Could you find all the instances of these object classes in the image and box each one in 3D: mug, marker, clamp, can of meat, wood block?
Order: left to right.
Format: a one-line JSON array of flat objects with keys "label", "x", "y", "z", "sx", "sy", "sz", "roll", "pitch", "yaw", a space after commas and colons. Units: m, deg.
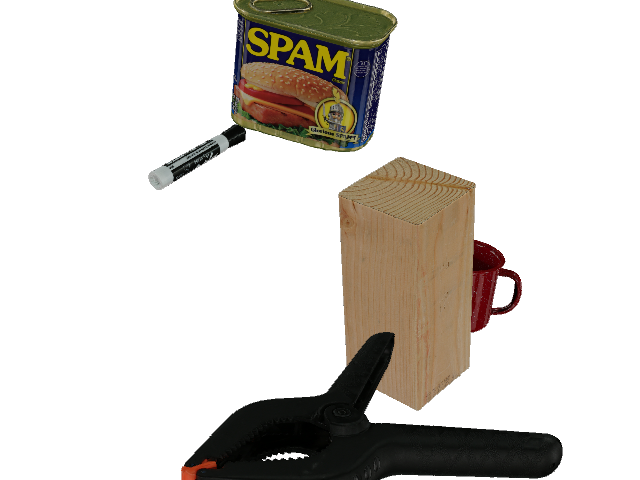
[{"label": "marker", "x": -0.116, "y": -0.082, "z": 1.028, "sx": 0.020, "sy": 0.020, "sz": 0.120, "roll": 0, "pitch": 27, "yaw": 45}, {"label": "can of meat", "x": -0.008, "y": -0.112, "z": 0.697, "sx": 0.102, "sy": 0.084, "sz": 0.057, "roll": 17, "pitch": 36, "yaw": 13}, {"label": "clamp", "x": 0.010, "y": 0.109, "z": 0.620, "sx": 0.209, "sy": 0.036, "sz": 0.165, "roll": -9, "pitch": 24, "yaw": -27}, {"label": "wood block", "x": 0.081, "y": 0.041, "z": 0.992, "sx": 0.091, "sy": 0.206, "sz": 0.090, "roll": 24, "pitch": 41, "yaw": 36}, {"label": "mug", "x": 0.167, "y": 0.053, "z": 1.199, "sx": 0.117, "sy": 0.081, "sz": 0.093, "roll": 7, "pitch": 24, "yaw": 4}]
